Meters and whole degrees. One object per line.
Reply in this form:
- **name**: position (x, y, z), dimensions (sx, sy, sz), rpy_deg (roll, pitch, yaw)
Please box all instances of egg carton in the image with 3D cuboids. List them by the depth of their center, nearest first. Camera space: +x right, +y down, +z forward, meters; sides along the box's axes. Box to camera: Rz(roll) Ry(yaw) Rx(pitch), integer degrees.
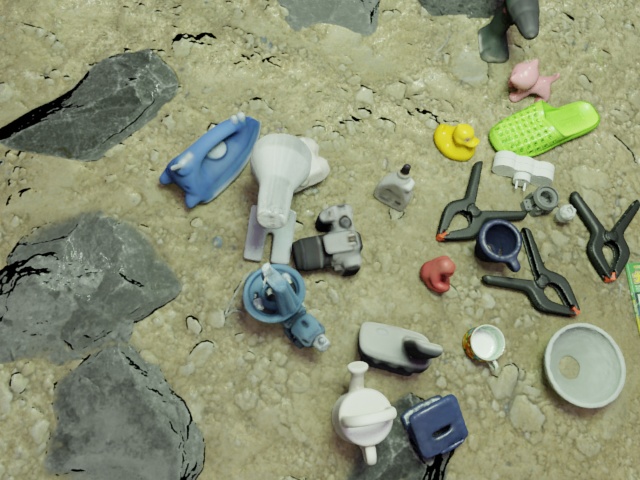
- **egg carton**: position (-0.059, -0.154, 1.231), dimensions (0.150, 0.069, 0.107), rpy_deg (-27, 77, -13)

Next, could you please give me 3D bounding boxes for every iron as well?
- **iron**: position (-0.214, -0.194, 1.189), dimensions (0.118, 0.141, 0.259), rpy_deg (41, 73, 7)

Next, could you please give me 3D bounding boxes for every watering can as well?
- **watering can**: position (0.077, 0.312, 1.035), dimensions (0.101, 0.194, 0.173), rpy_deg (-28, 78, -13)

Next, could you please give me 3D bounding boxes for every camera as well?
- **camera**: position (0.011, 0.004, 1.173), dimensions (0.137, 0.101, 0.143), rpy_deg (-10, 74, -9)

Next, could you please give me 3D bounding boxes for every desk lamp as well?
- **desk lamp**: position (-0.086, -0.076, 1.128), dimensions (0.118, 0.213, 0.203), rpy_deg (7, 72, -3)

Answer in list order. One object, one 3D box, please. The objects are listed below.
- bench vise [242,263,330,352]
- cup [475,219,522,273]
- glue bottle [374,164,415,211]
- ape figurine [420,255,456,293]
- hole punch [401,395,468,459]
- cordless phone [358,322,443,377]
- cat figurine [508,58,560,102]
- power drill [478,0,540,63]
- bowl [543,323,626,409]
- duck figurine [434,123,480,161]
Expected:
- **bench vise**: position (-0.053, 0.112, 1.070), dimensions (0.207, 0.219, 0.121), rpy_deg (28, 72, 3)
- **cup**: position (0.373, 0.023, 1.208), dimensions (0.092, 0.095, 0.117), rpy_deg (-27, 77, -13)
- **glue bottle**: position (0.163, -0.117, 1.188), dimensions (0.078, 0.173, 0.037), rpy_deg (31, 72, 4)
- **ape figurine**: position (0.251, 0.064, 1.184), dimensions (0.076, 0.092, 0.078), rpy_deg (28, 72, 3)
- **hole punch**: position (0.225, 0.355, 1.091), dimensions (0.109, 0.091, 0.101), rpy_deg (-24, 77, -12)
- **cordless phone**: position (0.151, 0.197, 1.083), dimensions (0.147, 0.185, 0.094), rpy_deg (11, 72, -2)
- **cat figurine**: position (0.492, -0.374, 1.333), dimensions (0.128, 0.117, 0.067), rpy_deg (2, 72, -5)
- **power drill**: position (0.438, -0.508, 1.321), dimensions (0.075, 0.208, 0.229), rpy_deg (0, 73, -5)
- **bowl**: position (0.522, 0.257, 1.162), dimensions (0.167, 0.074, 0.167), rpy_deg (2, 73, -5)
- **duck figurine**: position (0.311, -0.233, 1.286), dimensions (0.104, 0.086, 0.077), rpy_deg (36, 73, 6)
